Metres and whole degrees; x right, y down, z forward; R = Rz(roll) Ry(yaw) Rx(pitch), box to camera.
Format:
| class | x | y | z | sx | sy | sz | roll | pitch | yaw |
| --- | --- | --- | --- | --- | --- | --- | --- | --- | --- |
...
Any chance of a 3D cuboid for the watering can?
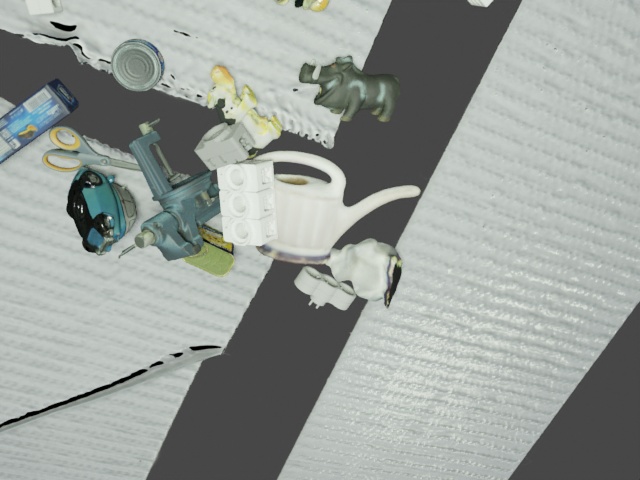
| class | x | y | z | sx | sy | sz | roll | pitch | yaw |
| --- | --- | --- | --- | --- | --- | --- | --- | --- | --- |
| watering can | 0.003 | -0.050 | 1.002 | 0.348 | 0.106 | 0.220 | 13 | 113 | 6 |

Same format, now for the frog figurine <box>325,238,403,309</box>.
| class | x | y | z | sx | sy | sz | roll | pitch | yaw |
| --- | --- | --- | --- | --- | --- | --- | --- | --- | --- |
| frog figurine | 0.091 | 0.060 | 1.107 | 0.160 | 0.125 | 0.134 | 15 | 129 | 24 |
